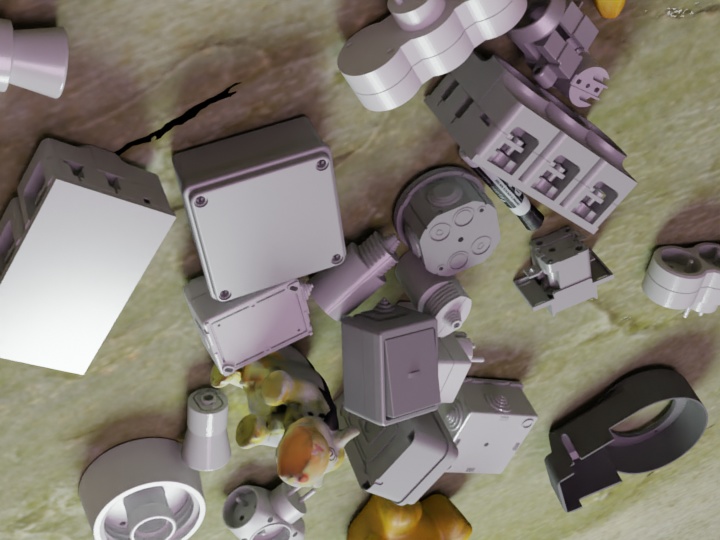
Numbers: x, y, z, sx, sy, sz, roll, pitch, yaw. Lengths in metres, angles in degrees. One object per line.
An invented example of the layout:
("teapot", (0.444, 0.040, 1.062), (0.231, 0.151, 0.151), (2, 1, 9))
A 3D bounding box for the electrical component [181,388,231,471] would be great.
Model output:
("electrical component", (-0.132, 0.135, 0.930), (0.044, 0.044, 0.065), (-7, 125, -21))

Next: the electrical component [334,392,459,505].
("electrical component", (0.030, 0.144, 0.964), (0.057, 0.113, 0.078), (27, 112, -35))

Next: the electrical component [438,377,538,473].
("electrical component", (0.115, 0.155, 1.057), (0.100, 0.048, 0.099), (8, 125, -29))

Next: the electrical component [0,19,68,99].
("electrical component", (-0.213, -0.132, 0.666), (0.055, 0.045, 0.045), (3, 126, -27))

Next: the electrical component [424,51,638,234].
("electrical component", (0.135, -0.101, 0.825), (0.150, 0.089, 0.061), (25, 114, -38))

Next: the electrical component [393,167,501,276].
("electrical component", (0.072, -0.039, 0.874), (0.080, 0.051, 0.080), (-13, 132, -15))

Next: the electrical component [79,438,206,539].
("electrical component", (-0.188, 0.208, 0.948), (0.108, 0.060, 0.108), (-13, 131, -16))

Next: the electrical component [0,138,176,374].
("electrical component", (-0.209, -0.009, 0.758), (0.089, 0.061, 0.150), (18, 118, -35))

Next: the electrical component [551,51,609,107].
("electrical component", (0.165, -0.151, 0.828), (0.040, 0.046, 0.040), (-13, 131, -15))

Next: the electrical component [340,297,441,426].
("electrical component", (0.027, 0.071, 0.870), (0.062, 0.061, 0.096), (-12, 107, -35))

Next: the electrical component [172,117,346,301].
("electrical component", (-0.073, -0.044, 0.797), (0.109, 0.056, 0.108), (-18, 133, -11))

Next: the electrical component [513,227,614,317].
("electrical component", (0.181, 0.000, 0.964), (0.081, 0.042, 0.063), (-22, 131, -8))

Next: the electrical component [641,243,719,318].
("electrical component", (0.335, 0.017, 1.045), (0.138, 0.052, 0.073), (-5, 129, -21))

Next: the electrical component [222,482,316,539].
("electrical component", (-0.078, 0.230, 1.031), (0.079, 0.044, 0.077), (-39, 133, 9))

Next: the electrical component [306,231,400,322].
("electrical component", (0.000, 0.000, 0.877), (0.081, 0.043, 0.043), (-41, 133, 11))

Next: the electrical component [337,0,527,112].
("electrical component", (0.043, -0.177, 0.744), (0.138, 0.052, 0.073), (-34, 133, 4))

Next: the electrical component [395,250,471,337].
("electrical component", (0.064, 0.021, 0.899), (0.043, 0.081, 0.043), (-13, 132, -15))

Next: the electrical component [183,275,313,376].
("electrical component", (-0.084, 0.027, 0.853), (0.096, 0.061, 0.061), (-25, 133, -14))

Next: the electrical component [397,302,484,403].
("electrical component", (0.074, 0.072, 0.945), (0.076, 0.083, 0.047), (3, 125, -28))

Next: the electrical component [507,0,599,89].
("electrical component", (0.138, -0.177, 0.791), (0.055, 0.048, 0.066), (37, 82, -39))
